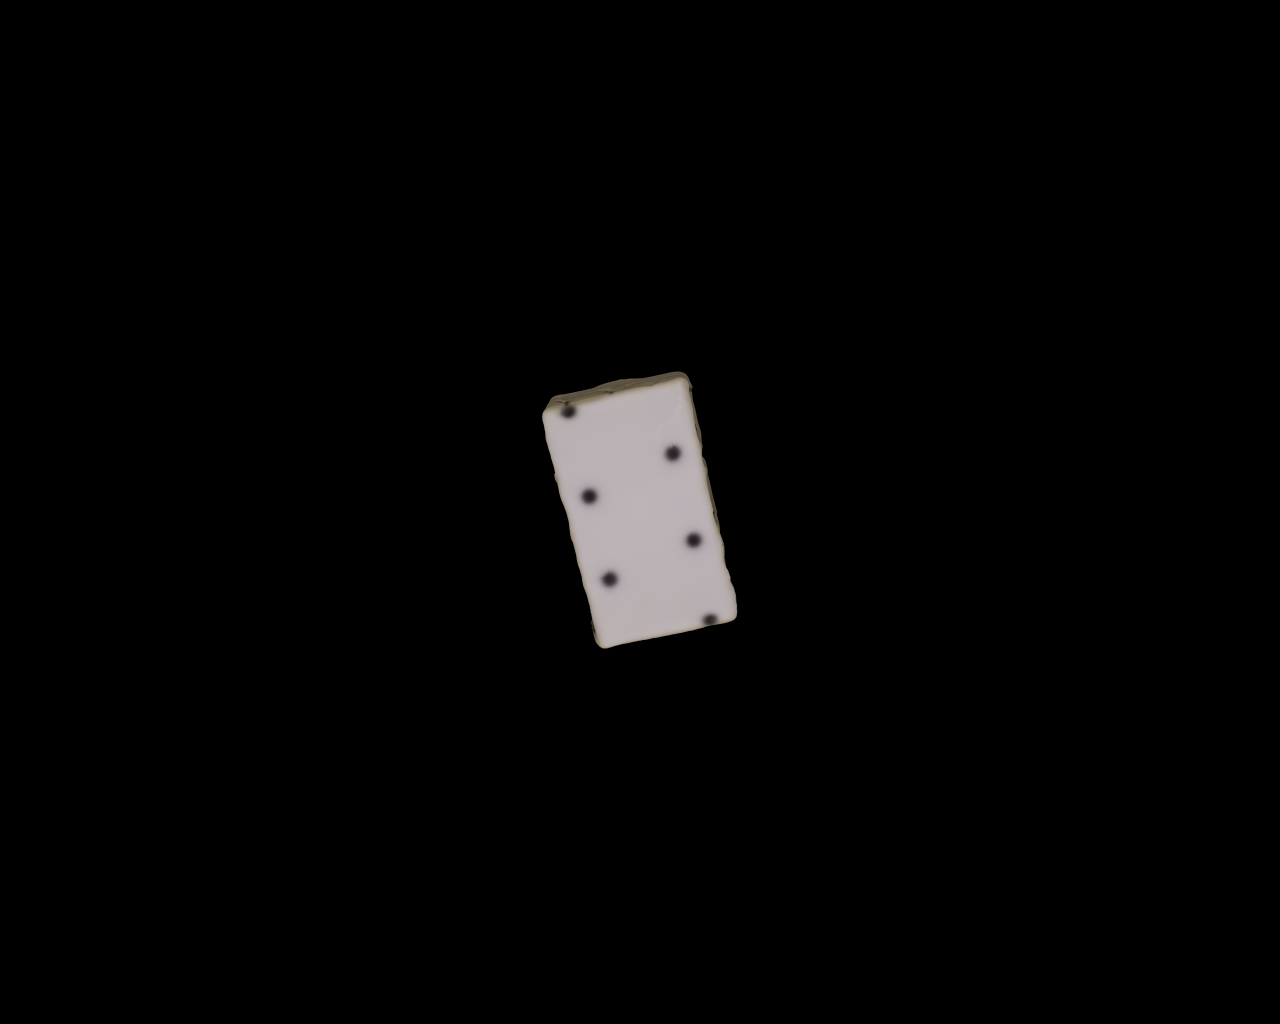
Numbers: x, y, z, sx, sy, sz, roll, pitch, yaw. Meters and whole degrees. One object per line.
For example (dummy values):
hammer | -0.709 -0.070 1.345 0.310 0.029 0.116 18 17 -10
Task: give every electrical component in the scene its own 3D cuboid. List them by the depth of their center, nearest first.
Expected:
electrical component | 0.001 -0.003 0.650 0.089 0.150 0.062 -11 11 2
